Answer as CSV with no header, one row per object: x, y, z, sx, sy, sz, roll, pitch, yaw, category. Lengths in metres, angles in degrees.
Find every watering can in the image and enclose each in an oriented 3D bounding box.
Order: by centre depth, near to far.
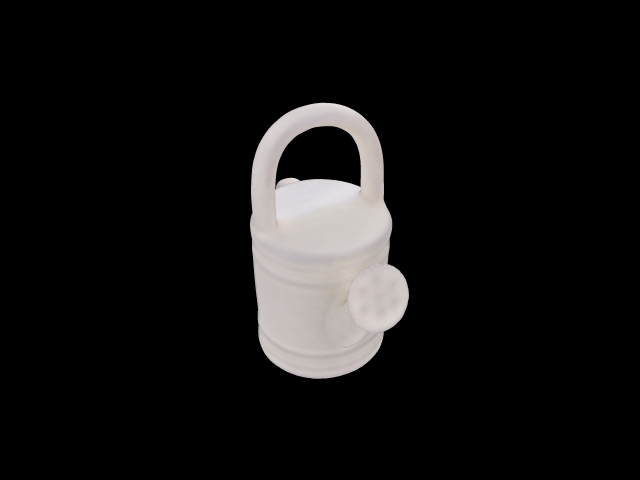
0.006,0.001,0.401,0.101,0.194,0.172,-30,46,-34,watering can
